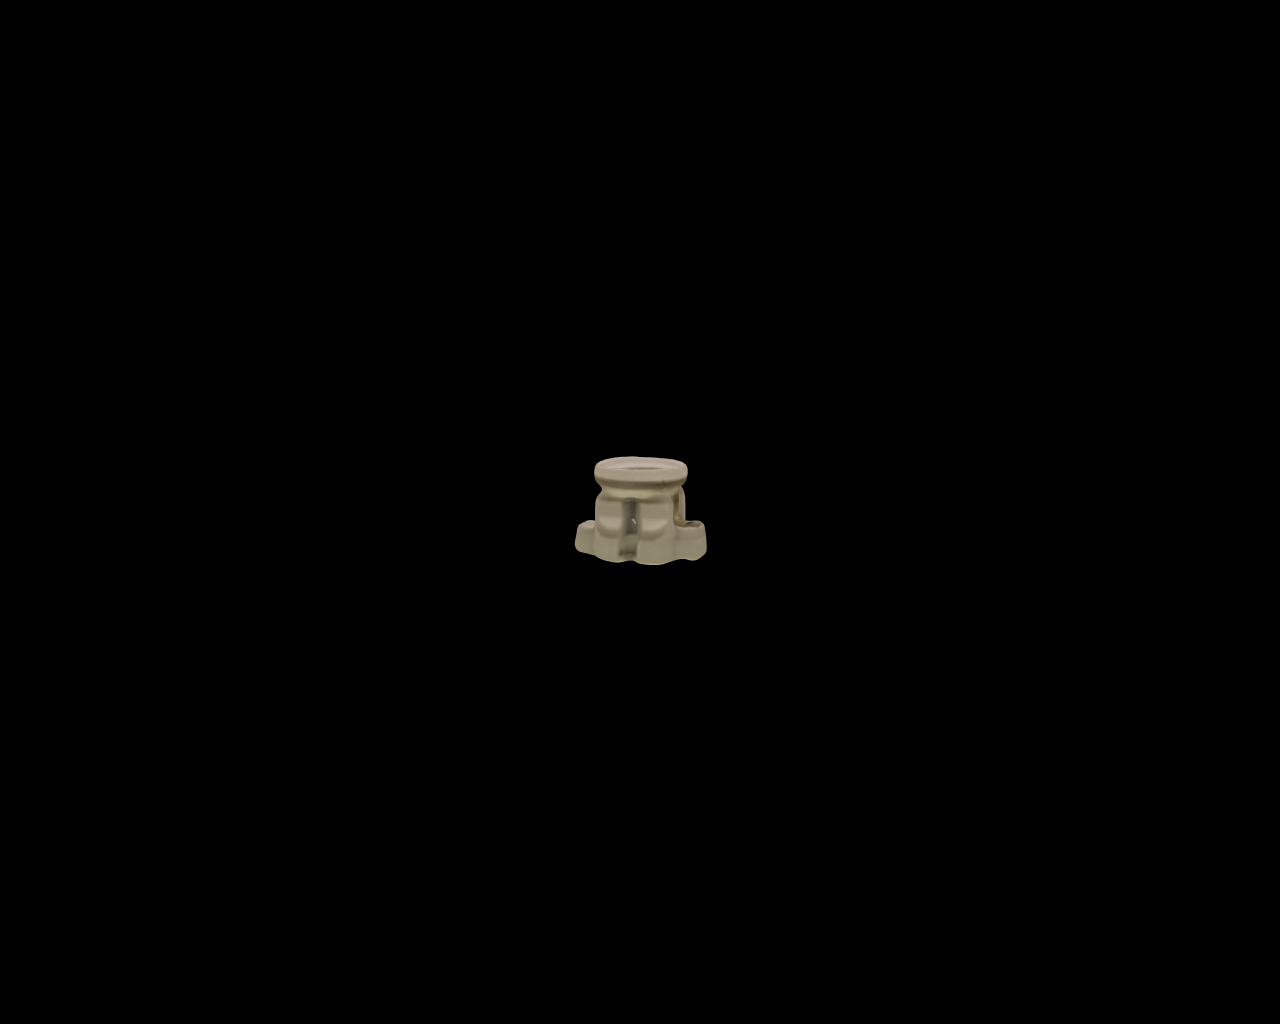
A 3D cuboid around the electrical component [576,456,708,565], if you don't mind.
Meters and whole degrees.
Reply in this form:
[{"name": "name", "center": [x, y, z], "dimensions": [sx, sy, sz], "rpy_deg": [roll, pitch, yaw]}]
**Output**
[{"name": "electrical component", "center": [0.001, -0.003, 0.650], "dimensions": [0.078, 0.057, 0.058], "rpy_deg": [3, 12, 16]}]
